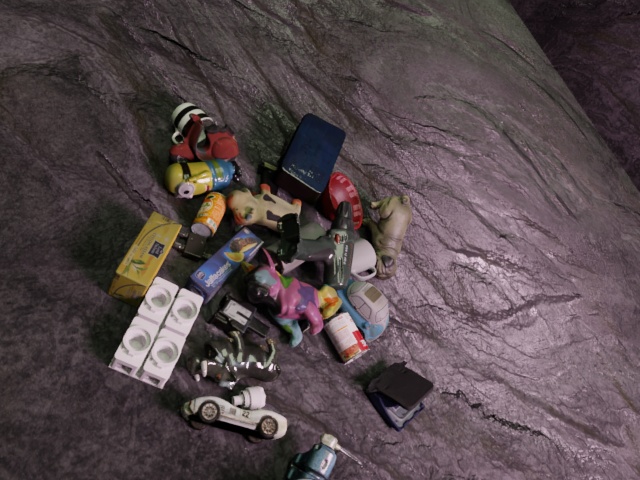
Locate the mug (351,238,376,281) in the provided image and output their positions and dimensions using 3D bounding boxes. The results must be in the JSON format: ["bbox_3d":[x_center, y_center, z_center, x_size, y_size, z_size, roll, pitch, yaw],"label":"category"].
[{"bbox_3d":[0.083,0.061,1.356,0.107,0.080,0.110,-21,63,-28],"label":"mug"}]

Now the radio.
[{"bbox_3d":[-0.027,-0.218,1.420,0.131,0.073,0.229,28,56,-11],"label":"radio"}]

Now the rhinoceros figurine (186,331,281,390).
[{"bbox_3d":[-0.171,0.243,1.072,0.190,0.073,0.112,11,64,-28],"label":"rhinoceros figurine"}]

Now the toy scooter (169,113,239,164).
[{"bbox_3d":[-0.277,-0.245,1.308,0.184,0.135,0.075,-12,39,-36],"label":"toy scooter"}]

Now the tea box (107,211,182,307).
[{"bbox_3d":[-0.352,0.037,1.084,0.068,0.098,0.170,27,49,-13],"label":"tea box"}]

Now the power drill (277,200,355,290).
[{"bbox_3d":[-0.003,-0.004,1.254,0.207,0.086,0.232,17,67,-45],"label":"power drill"}]

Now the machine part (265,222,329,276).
[{"bbox_3d":[-0.060,0.022,1.294,0.079,0.079,0.243,50,48,8],"label":"machine part"}]

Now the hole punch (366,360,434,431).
[{"bbox_3d":[0.178,0.351,1.211,0.116,0.092,0.142,31,41,33],"label":"hole punch"}]

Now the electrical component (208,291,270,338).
[{"bbox_3d":[-0.167,0.170,1.137,0.119,0.047,0.075,31,47,-10],"label":"electrical component"}]

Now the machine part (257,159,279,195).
[{"bbox_3d":[-0.130,-0.152,1.405,0.084,0.039,0.139,23,46,-27],"label":"machine part"}]

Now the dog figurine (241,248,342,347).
[{"bbox_3d":[-0.071,0.107,1.171,0.219,0.108,0.191,53,40,-7],"label":"dog figurine"}]

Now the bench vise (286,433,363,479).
[{"bbox_3d":[-0.003,0.441,0.926,0.129,0.240,0.223,44,62,-2],"label":"bench vise"}]

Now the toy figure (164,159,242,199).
[{"bbox_3d":[-0.280,-0.150,1.279,0.180,0.082,0.089,-21,52,-33],"label":"toy figure"}]

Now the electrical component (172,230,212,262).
[{"bbox_3d":[-0.280,0.014,1.198,0.094,0.021,0.063,22,48,-16],"label":"electrical component"}]

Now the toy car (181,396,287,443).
[{"bbox_3d":[-0.161,0.334,1.004,0.201,0.073,0.056,21,53,-18],"label":"toy car"}]

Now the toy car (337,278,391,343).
[{"bbox_3d":[0.109,0.154,1.288,0.161,0.103,0.109,51,46,7],"label":"toy car"}]

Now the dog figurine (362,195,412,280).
[{"bbox_3d":[0.190,-0.006,1.413,0.121,0.172,0.191,9,46,-14],"label":"dog figurine"}]

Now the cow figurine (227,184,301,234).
[{"bbox_3d":[-0.138,-0.066,1.295,0.195,0.085,0.127,24,48,-32],"label":"cow figurine"}]

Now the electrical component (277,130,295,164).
[{"bbox_3d":[-0.049,-0.244,1.509,0.115,0.058,0.134,27,48,-16],"label":"electrical component"}]

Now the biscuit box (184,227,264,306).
[{"bbox_3d":[-0.210,0.055,1.185,0.059,0.062,0.203,40,46,1],"label":"biscuit box"}]
